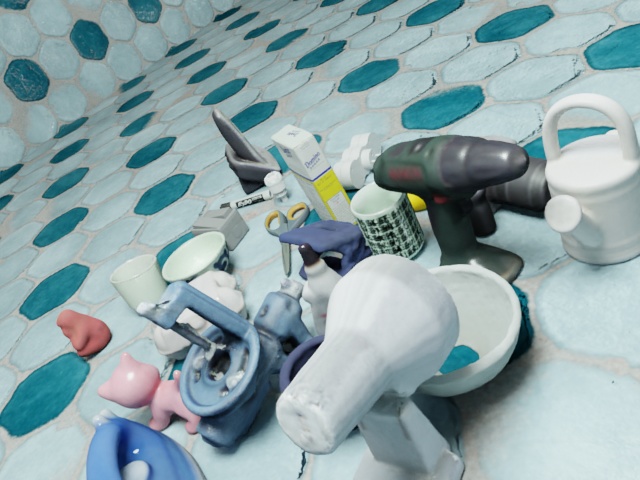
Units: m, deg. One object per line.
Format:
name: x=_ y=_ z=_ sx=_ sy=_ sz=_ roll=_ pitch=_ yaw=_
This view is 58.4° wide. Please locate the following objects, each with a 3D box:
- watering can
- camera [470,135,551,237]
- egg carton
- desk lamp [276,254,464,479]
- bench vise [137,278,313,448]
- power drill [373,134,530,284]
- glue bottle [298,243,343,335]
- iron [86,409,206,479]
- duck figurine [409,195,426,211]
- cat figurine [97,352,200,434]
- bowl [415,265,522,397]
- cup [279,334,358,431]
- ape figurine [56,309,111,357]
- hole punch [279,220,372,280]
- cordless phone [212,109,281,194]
watering can: x=0.302 y=-0.069 z=0.631 sx=0.100 sy=0.194 sz=0.173 roll=-10 pitch=37 yaw=28
camera: x=0.249 y=-0.079 z=0.774 sx=0.143 sy=0.101 sz=0.136 roll=-42 pitch=34 yaw=-19
egg carton: x=-0.185 y=0.113 z=0.872 sx=0.150 sy=0.070 sz=0.107 roll=-32 pitch=32 yaw=-4
desk lamp: x=0.053 y=0.149 z=0.503 sx=0.117 sy=0.214 sz=0.203 roll=-1 pitch=42 yaw=37
bench vise: x=-0.111 y=0.108 z=0.681 sx=0.121 sy=0.220 sz=0.207 roll=-5 pitch=40 yaw=33
power drill: x=0.166 y=-0.037 z=0.678 sx=0.076 sy=0.209 sz=0.228 roll=-43 pitch=35 yaw=-20
glue bottle: x=0.015 y=0.069 z=0.681 sx=0.078 sy=0.173 sz=0.037 roll=-17 pitch=34 yaw=19
iron: x=-0.206 y=0.259 z=0.619 sx=0.119 sy=0.142 sz=0.257 roll=-34 pitch=33 yaw=-8
duck figurine: x=0.141 y=-0.102 z=0.902 sx=0.077 sy=0.086 sz=0.104 roll=-29 pitch=32 yaw=1
cat figurine: x=-0.216 y=0.192 z=0.742 sx=0.127 sy=0.118 sz=0.067 roll=-11 pitch=37 yaw=26
bowl: x=0.140 y=0.109 z=0.623 sx=0.167 sy=0.075 sz=0.167 roll=-20 pitch=33 yaw=14
cup: x=0.026 y=0.164 z=0.616 sx=0.117 sy=0.095 sz=0.092 roll=-2 pitch=41 yaw=36
ape figurine: x=-0.407 y=0.152 z=0.968 sx=0.076 sy=0.092 sz=0.077 roll=-25 pitch=33 yaw=7
hole punch: x=0.008 y=0.003 z=0.855 sx=0.108 sy=0.091 sz=0.101 roll=13 pitch=51 yaw=47
cordless phone: x=-0.166 y=-0.204 z=1.187 sx=0.094 sy=0.185 sz=0.147 roll=-32 pitch=32 yaw=-4
